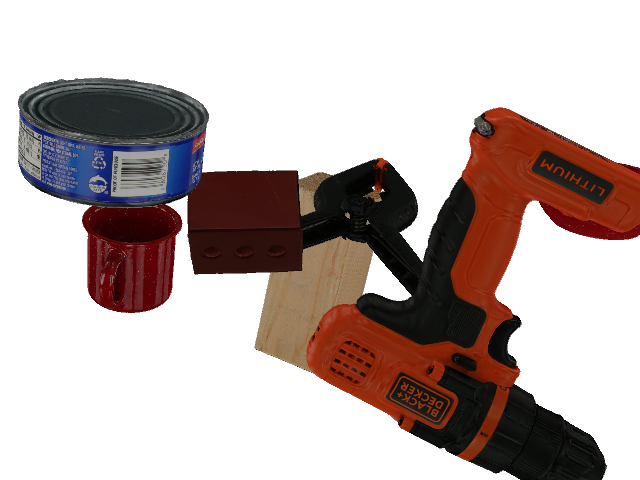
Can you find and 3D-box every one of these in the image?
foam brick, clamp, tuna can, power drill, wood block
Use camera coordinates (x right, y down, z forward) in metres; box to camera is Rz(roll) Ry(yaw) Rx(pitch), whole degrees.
[{"bbox_3d":[-0.052,-0.012,0.733,0.078,0.051,0.053,-2,-33,-2],"label":"foam brick"},{"bbox_3d":[0.041,-0.015,0.934,0.165,0.036,0.209,15,32,17],"label":"clamp"},{"bbox_3d":[-0.096,-0.046,0.493,0.086,0.034,0.086,7,25,-3],"label":"tuna can"},{"bbox_3d":[0.109,0.036,0.590,0.184,0.188,0.057,27,12,-4],"label":"power drill"},{"bbox_3d":[-0.001,0.036,1.241,0.090,0.206,0.090,20,20,20],"label":"wood block"}]

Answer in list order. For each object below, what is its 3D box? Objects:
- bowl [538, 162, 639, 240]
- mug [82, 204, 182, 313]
[{"bbox_3d":[0.291,-0.041,1.113,0.162,0.055,0.162,5,19,-2],"label":"bowl"},{"bbox_3d":[-0.182,0.021,1.009,0.093,0.081,0.117,10,29,3],"label":"mug"}]
